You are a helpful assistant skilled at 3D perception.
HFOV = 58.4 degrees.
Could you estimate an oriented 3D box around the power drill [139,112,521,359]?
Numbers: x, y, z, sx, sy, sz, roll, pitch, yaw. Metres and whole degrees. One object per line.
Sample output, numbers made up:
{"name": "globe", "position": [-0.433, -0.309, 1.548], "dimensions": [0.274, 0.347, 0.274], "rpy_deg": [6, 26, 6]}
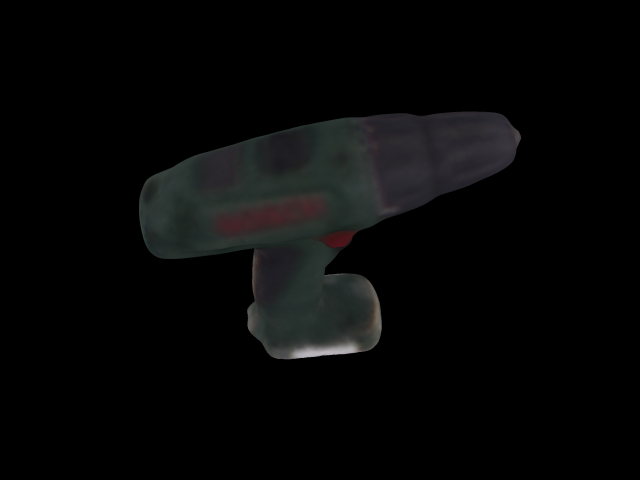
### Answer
{"name": "power drill", "position": [0.004, 0.001, 0.400], "dimensions": [0.229, 0.208, 0.075], "rpy_deg": [-5, 53, -4]}
